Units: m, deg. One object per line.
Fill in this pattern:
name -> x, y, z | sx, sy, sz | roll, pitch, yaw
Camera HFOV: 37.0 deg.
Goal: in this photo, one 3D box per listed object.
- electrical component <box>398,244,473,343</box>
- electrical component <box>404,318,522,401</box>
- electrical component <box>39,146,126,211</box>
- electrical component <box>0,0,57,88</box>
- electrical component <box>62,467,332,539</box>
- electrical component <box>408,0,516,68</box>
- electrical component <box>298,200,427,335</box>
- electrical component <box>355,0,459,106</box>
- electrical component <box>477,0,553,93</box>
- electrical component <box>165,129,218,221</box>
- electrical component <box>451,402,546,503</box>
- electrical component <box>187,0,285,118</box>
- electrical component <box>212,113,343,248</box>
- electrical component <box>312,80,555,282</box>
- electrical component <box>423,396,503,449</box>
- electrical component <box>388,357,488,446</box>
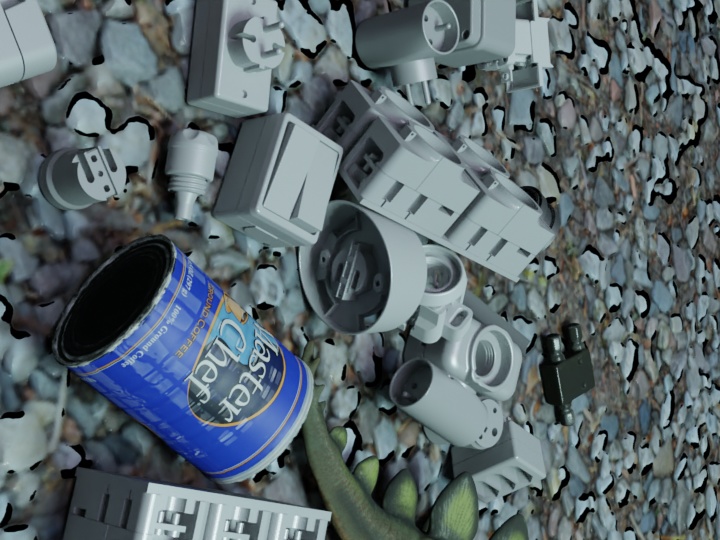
electrical component -> 0.054, 0.016, 0.863 | 0.058, 0.078, 0.057 | -49, 159, -32
electrical component -> 0.092, 0.075, 0.921 | 0.095, 0.059, 0.053 | 30, 69, -38
electrical component -> -0.176, -0.059, 0.685 | 0.040, 0.046, 0.040 | 2, 87, -43
electrical component -> -0.230, -0.153, 0.633 | 0.059, 0.054, 0.095 | -31, 109, -40
electrical component -> -0.107, 0.176, 0.710 | 0.150, 0.089, 0.061 | 20, 75, -41
electrical component -> 0.086, -0.235, 0.915 | 0.057, 0.078, 0.113 | 4, 86, -46
electrical component -> 0.000, 0.000, 0.813 | 0.064, 0.099, 0.099 | 7, 84, -49
electrical component -> 0.041, -0.172, 0.871 | 0.043, 0.077, 0.079 | -20, 102, -42
electrical component -> 0.140, -0.207, 0.989 | 0.064, 0.042, 0.081 | -6, 92, -41
electrical component -> -0.119, -0.065, 0.747 | 0.035, 0.035, 0.061 | 13, 82, -42
electrical component -> 0.119, 0.152, 0.945 | 0.047, 0.066, 0.076 | 36, 36, -36
electrical component -> -0.079, -0.157, 0.759 | 0.047, 0.076, 0.083 | 11, 81, -42
electrical component -> -0.055, -0.071, 0.788 | 0.062, 0.061, 0.096 | 29, 69, -39
electrical component -> 0.063, -0.072, 0.859 | 0.186, 0.105, 0.060 | 24, 113, -40
electrical component -> 0.088, 0.129, 0.917 | 0.045, 0.055, 0.045 | 2, 87, -43
electrical component -> 0.053, 0.101, 0.871 | 0.077, 0.079, 0.044 | 38, 80, -37
